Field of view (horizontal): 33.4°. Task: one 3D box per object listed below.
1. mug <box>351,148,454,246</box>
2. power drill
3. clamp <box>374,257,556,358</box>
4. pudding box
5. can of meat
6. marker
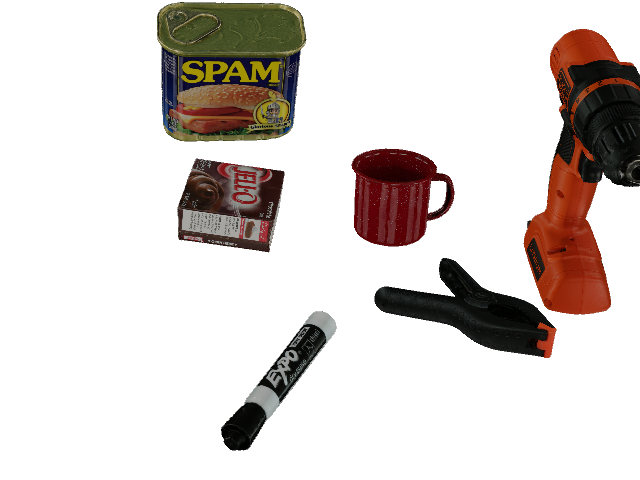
[{"bbox_3d":[0.091,-0.047,1.183,0.117,0.081,0.093,-4,29,-11],"label":"mug"},{"bbox_3d":[0.199,-0.040,0.786,0.057,0.188,0.184,3,35,-1],"label":"power drill"},{"bbox_3d":[0.151,0.062,1.020,0.172,0.039,0.120,21,35,27],"label":"clamp"},{"bbox_3d":[-0.084,-0.035,1.016,0.090,0.039,0.113,7,31,0],"label":"pudding box"},{"bbox_3d":[-0.065,-0.118,0.762,0.102,0.057,0.084,-1,-43,-9],"label":"can of meat"},{"bbox_3d":[-0.023,0.081,0.623,0.020,0.020,0.121,0,29,29],"label":"marker"}]
